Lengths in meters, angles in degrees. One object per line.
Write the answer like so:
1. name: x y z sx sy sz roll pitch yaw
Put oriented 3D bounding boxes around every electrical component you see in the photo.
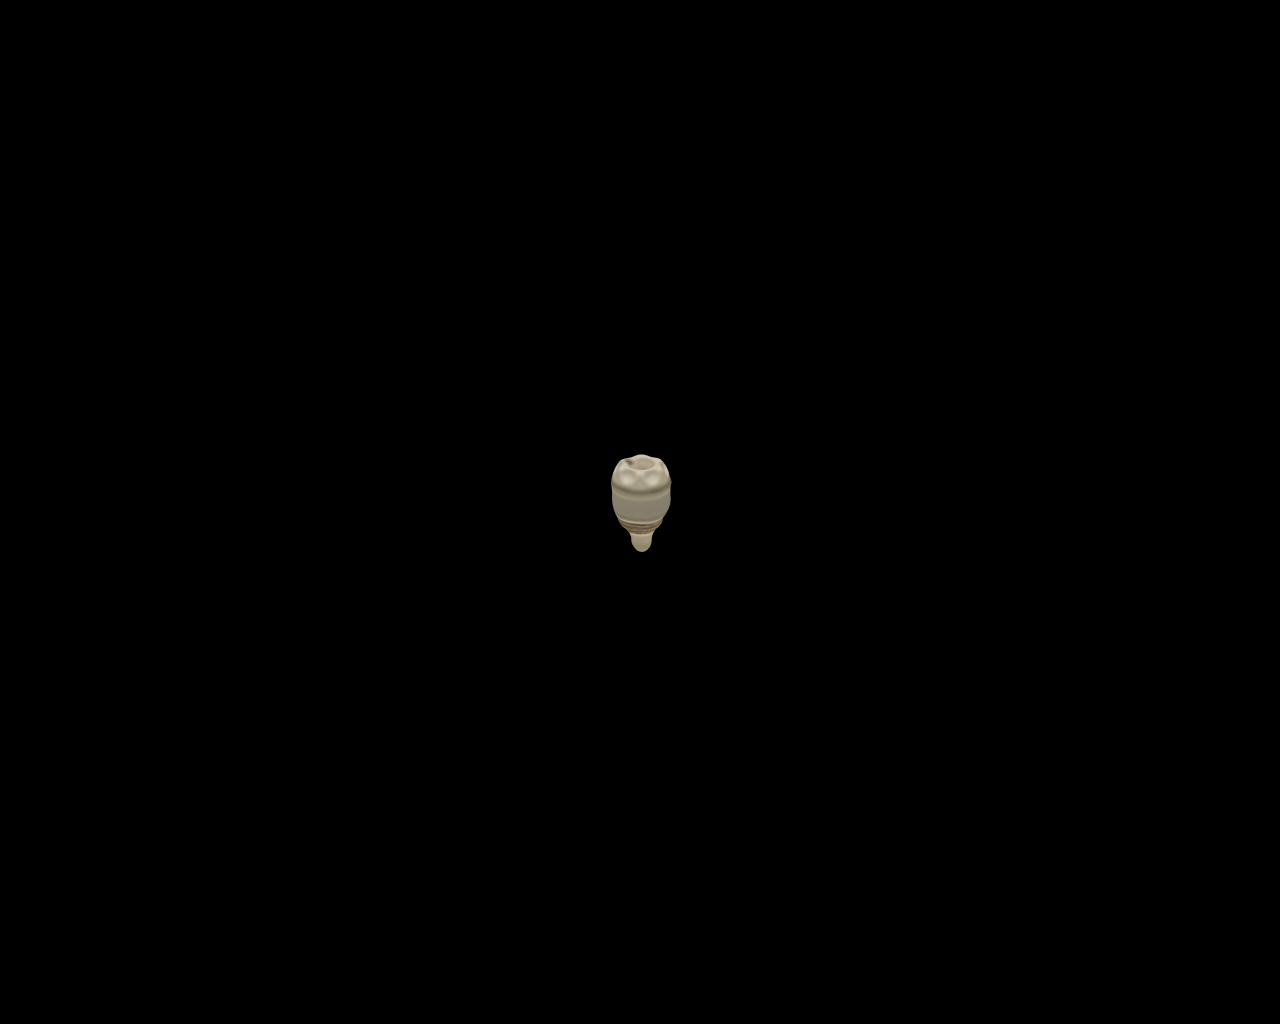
1. electrical component: 0.001 -0.003 0.650 0.035 0.061 0.035 0 29 0
